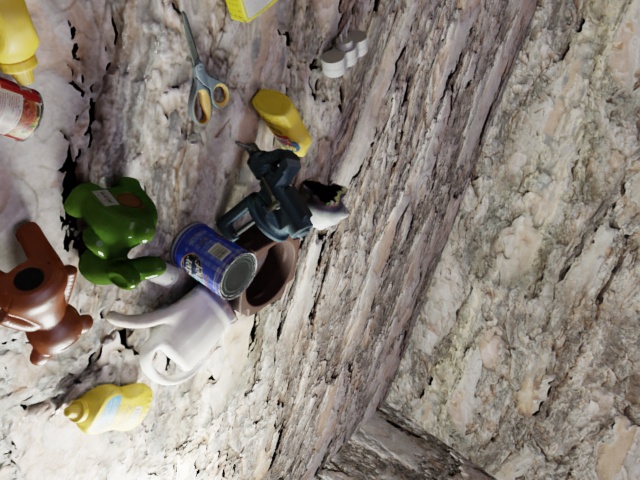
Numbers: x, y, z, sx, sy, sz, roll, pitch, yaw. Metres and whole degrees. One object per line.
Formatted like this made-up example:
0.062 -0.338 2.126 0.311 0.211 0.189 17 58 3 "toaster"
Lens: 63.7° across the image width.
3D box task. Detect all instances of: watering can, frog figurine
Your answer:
-0.283 0.171 1.049 0.228 0.105 0.339 -50 152 -25 "watering can"
0.004 -0.067 1.337 0.138 0.125 0.155 -9 140 -18 "frog figurine"
